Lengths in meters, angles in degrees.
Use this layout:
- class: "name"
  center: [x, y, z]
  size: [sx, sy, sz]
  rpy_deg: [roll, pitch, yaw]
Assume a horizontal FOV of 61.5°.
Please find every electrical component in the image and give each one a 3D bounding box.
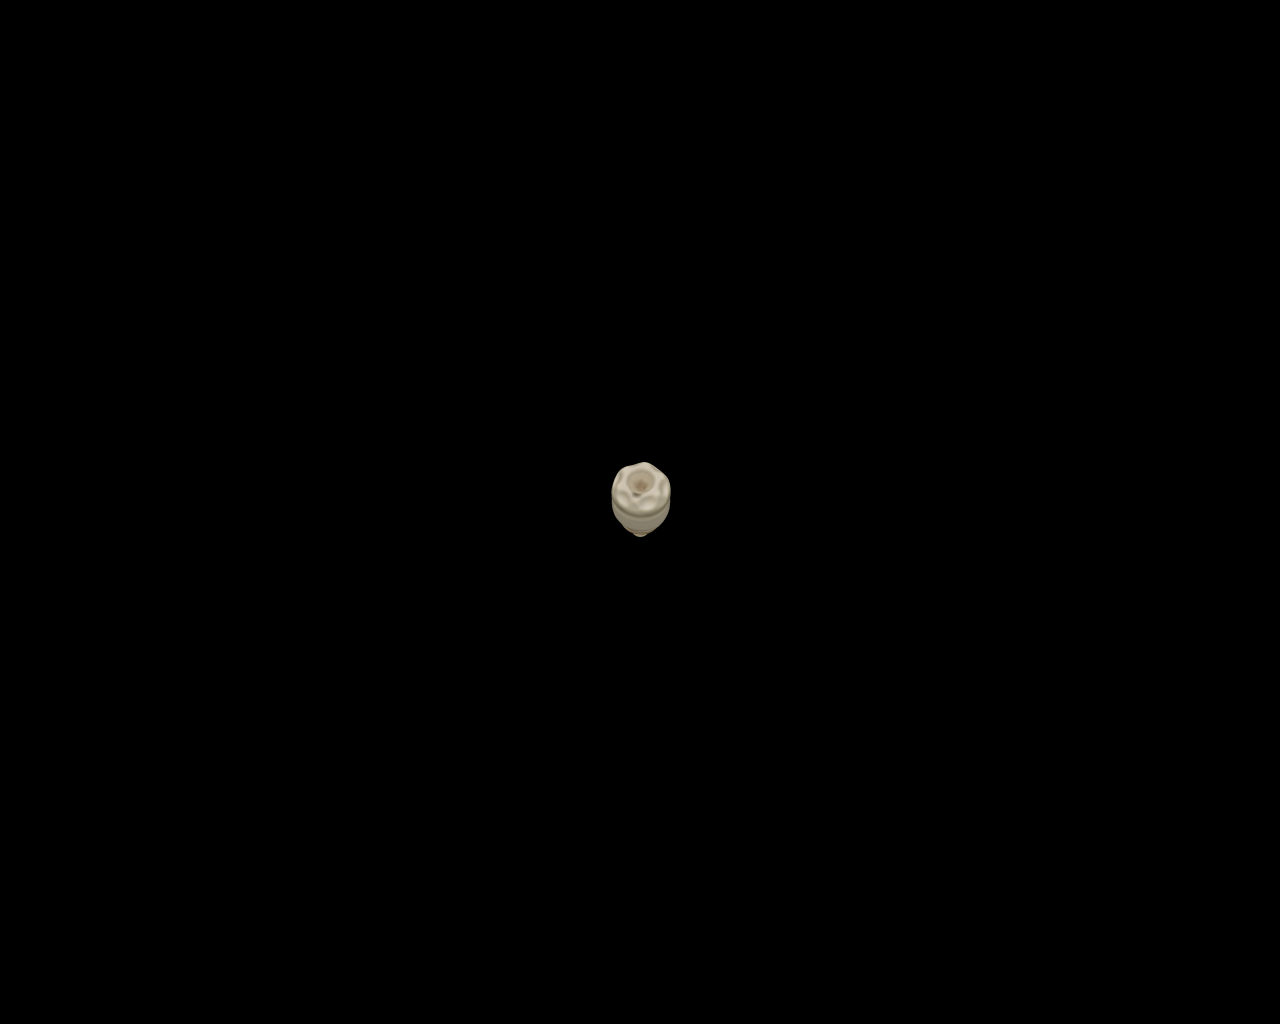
- class: "electrical component"
  center: [0.001, -0.003, 0.650]
  size: [0.035, 0.035, 0.061]
  rpy_deg: [0, -32, 0]
